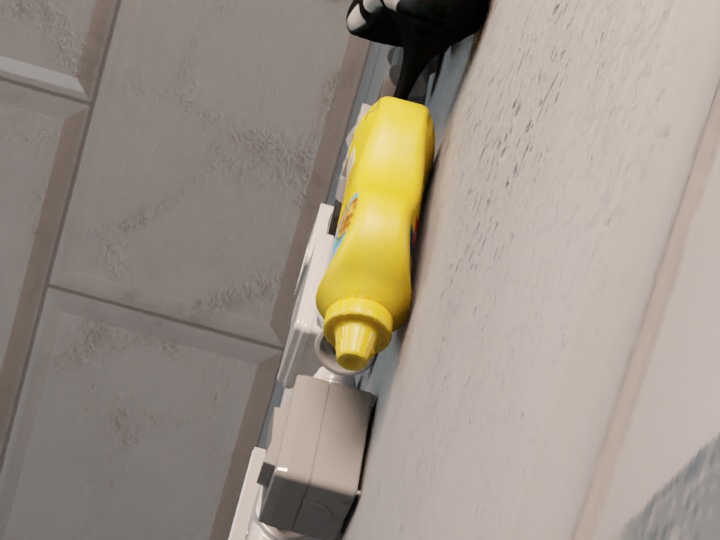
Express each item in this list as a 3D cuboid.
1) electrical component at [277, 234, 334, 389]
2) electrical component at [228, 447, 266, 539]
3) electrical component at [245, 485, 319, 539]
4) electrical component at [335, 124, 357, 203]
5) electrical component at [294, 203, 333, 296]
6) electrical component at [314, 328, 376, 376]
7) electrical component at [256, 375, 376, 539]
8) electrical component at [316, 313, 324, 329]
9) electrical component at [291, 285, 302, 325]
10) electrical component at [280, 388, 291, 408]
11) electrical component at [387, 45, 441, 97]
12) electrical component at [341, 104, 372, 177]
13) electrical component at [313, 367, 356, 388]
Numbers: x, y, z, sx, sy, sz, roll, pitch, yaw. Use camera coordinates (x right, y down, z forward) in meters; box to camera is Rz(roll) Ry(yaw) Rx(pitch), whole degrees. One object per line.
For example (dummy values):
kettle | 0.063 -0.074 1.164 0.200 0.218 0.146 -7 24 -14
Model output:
electrical component | -0.031 0.043 0.981 0.108 0.056 0.108 111 173 -53
electrical component | -0.070 0.209 0.852 0.078 0.063 0.121 122 163 -75
electrical component | -0.051 0.185 0.762 0.095 0.054 0.059 -79 7 -48
electrical component | 0.013 -0.086 0.890 0.078 0.058 0.057 -80 4 -58
electrical component | -0.030 -0.014 1.172 0.113 0.057 0.078 116 169 -67
electrical component | -0.006 0.043 0.790 0.065 0.044 0.044 -73 0 -64
electrical component | -0.030 0.114 0.692 0.096 0.061 0.061 -79 6 -46
electrical component | -0.007 0.022 0.848 0.043 0.043 0.062 -92 19 -76
electrical component | -0.038 0.042 1.086 0.066 0.055 0.048 -153 78 -86
electrical component | -0.061 0.151 1.078 0.043 0.043 0.081 111 173 -51
electrical component | 0.046 -0.181 0.896 0.043 0.043 0.081 115 169 -65
electrical component | 0.021 -0.090 0.808 0.048 0.055 0.066 -79 7 -48
electrical component | -0.023 0.106 0.816 0.035 0.035 0.061 112 170 -56
